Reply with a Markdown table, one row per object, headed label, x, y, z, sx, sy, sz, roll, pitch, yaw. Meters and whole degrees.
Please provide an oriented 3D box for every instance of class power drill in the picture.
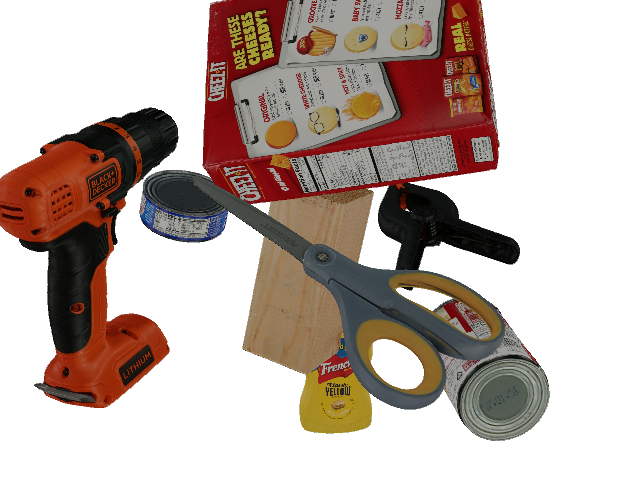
| label | x | y | z | sx | sy | sz | roll | pitch | yaw |
| --- | --- | --- | --- | --- | --- | --- | --- | --- | --- |
| power drill | -0.154 | 0.009 | 0.765 | 0.057 | 0.188 | 0.184 | 8 | 25 | 25 |

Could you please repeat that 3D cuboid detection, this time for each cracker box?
| label | x | y | z | sx | sy | sz | roll | pitch | yaw |
| --- | --- | --- | --- | --- | --- | --- | --- | --- | --- |
| cracker box | 0.023 | -0.120 | 0.822 | 0.214 | 0.164 | 0.072 | -8 | -32 | 11 |

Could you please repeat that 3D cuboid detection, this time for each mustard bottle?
| label | x | y | z | sx | sy | sz | roll | pitch | yaw |
| --- | --- | --- | --- | --- | --- | --- | --- | --- | --- |
| mustard bottle | 0.021 | 0.158 | 1.411 | 0.096 | 0.192 | 0.058 | -1 | 16 | -5 |

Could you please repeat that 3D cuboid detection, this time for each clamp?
| label | x | y | z | sx | sy | sz | roll | pitch | yaw |
| --- | --- | --- | --- | --- | --- | --- | --- | --- | --- |
| clamp | 0.115 | -0.012 | 1.030 | 0.120 | 0.039 | 0.171 | -4 | 33 | -9 |

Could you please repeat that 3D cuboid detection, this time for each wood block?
| label | x | y | z | sx | sy | sz | roll | pitch | yaw |
| --- | --- | --- | --- | --- | --- | --- | --- | --- | --- |
| wood block | -0.015 | 0.034 | 1.229 | 0.090 | 0.206 | 0.090 | 19 | 20 | 20 |

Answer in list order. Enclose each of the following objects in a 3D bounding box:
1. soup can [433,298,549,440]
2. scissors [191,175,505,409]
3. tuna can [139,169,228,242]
| label | x | y | z | sx | sy | sz | roll | pitch | yaw |
| --- | --- | --- | --- | --- | --- | --- | --- | --- | --- |
| soup can | 0.118 | 0.091 | 0.778 | 0.068 | 0.068 | 0.102 | 0 | 21 | -10 |
| scissors | 0.000 | 0.028 | 0.584 | 0.202 | 0.096 | 0.016 | 21 | -41 | 10 |
| tuna can | -0.131 | -0.033 | 1.031 | 0.086 | 0.034 | 0.086 | 11 | 29 | -6 |
